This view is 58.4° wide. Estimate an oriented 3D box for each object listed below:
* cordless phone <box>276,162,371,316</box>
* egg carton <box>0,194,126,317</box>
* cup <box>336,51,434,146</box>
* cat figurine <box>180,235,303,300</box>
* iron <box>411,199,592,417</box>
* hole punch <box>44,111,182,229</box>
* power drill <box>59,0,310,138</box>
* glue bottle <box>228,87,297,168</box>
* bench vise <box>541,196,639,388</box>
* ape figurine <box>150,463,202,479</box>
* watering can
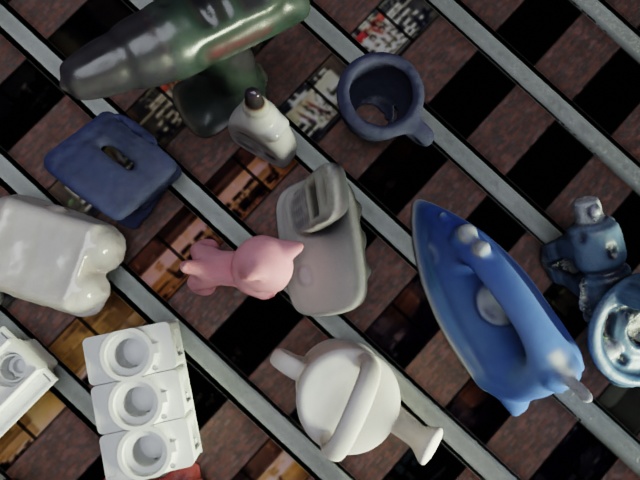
[{"bbox_3d":[0.005,0.002,0.568,0.094,0.185,0.148,-11,86,-3],"label":"cordless phone"},{"bbox_3d":[-0.288,0.015,0.610,0.150,0.069,0.107,17,85,-1],"label":"egg carton"},{"bbox_3d":[0.071,-0.138,0.628,0.118,0.095,0.092,41,85,1],"label":"cup"},{"bbox_3d":[-0.082,0.028,0.595,0.128,0.117,0.067,1,85,-3],"label":"cat figurine"},{"bbox_3d":[0.181,0.058,0.594,0.118,0.141,0.258,-33,87,-5],"label":"iron"},{"bbox_3d":[-0.218,-0.080,0.611,0.108,0.091,0.101,37,84,1],"label":"hole punch"},{"bbox_3d":[-0.117,-0.174,0.565,0.229,0.208,0.075,-32,87,-5],"label":"power drill"},{"bbox_3d":[-0.060,-0.119,0.581,0.078,0.173,0.037,31,84,1],"label":"glue bottle"},{"bbox_3d":[0.303,0.060,0.560,0.121,0.219,0.207,-40,88,-5],"label":"bench vise"},{"bbox_3d":[-0.158,0.274,0.583,0.078,0.092,0.076,15,85,-1],"label":"ape figurine"},{"bbox_3d":[0.034,0.154,0.552,0.173,0.194,0.101,7,85,-2],"label":"watering can"}]
